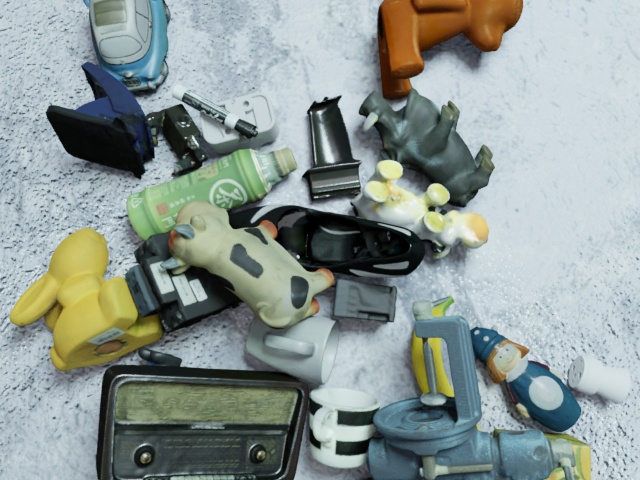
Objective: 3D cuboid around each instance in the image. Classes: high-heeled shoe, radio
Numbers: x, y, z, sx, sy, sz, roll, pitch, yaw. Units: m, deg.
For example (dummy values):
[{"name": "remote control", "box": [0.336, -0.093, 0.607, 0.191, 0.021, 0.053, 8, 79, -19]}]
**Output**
[{"name": "high-heeled shoe", "box": [-0.001, -0.002, 0.650, 0.249, 0.145, 0.086, 10, 86, 2]}, {"name": "radio", "box": [-0.135, 0.217, 0.619, 0.229, 0.073, 0.131, 10, 85, -24]}]

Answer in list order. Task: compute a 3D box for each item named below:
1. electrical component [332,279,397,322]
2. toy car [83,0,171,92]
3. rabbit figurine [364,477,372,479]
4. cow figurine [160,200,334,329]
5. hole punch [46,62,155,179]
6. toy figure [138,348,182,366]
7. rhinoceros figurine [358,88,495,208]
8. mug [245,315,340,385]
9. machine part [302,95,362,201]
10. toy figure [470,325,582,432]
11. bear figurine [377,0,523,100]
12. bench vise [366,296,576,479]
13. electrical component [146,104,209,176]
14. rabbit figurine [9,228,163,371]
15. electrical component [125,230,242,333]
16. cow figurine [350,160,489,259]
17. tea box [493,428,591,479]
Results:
[{"name": "electrical component", "box": [0.035, 0.074, 0.675, 0.119, 0.075, 0.047, 6, 82, 0]}, {"name": "toy car", "box": [-0.266, -0.286, 0.725, 0.109, 0.103, 0.161, -6, 81, 3]}, {"name": "rabbit figurine", "box": [0.039, 0.333, 0.593, 0.159, 0.170, 0.121, -5, 82, 2]}, {"name": "cow figurine", "box": [-0.093, 0.027, 0.621, 0.195, 0.127, 0.085, 40, 120, 15]}, {"name": "hole punch", "box": [-0.269, -0.154, 0.699, 0.116, 0.142, 0.092, 19, 62, -1]}, {"name": "toy figure", "box": [-0.214, 0.229, 0.666, 0.089, 0.082, 0.180, 19, 78, -14]}, {"name": "rhinoceros figurine", "box": [0.135, -0.124, 0.687, 0.190, 0.073, 0.112, 41, 120, -7]}, {"name": "mug", "box": [-0.039, 0.129, 0.661, 0.107, 0.109, 0.080, 9, 86, 17]}, {"name": "machine part", "box": [0.012, -0.123, 0.721, 0.084, 0.039, 0.138, -7, 84, 7]}, {"name": "toy figure", "box": [0.248, 0.164, 0.662, 0.154, 0.057, 0.064, 44, 54, 9]}, {"name": "bear figurine", "box": [0.175, -0.265, 0.693, 0.196, 0.120, 0.132, -5, 86, -3]}, {"name": "bench vise", "box": [0.151, 0.182, 0.583, 0.224, 0.129, 0.240, -9, 89, 28]}, {"name": "electrical component", "box": [-0.193, -0.134, 0.720, 0.045, 0.078, 0.102, -29, 87, -25]}, {"name": "rabbit figurine", "box": [-0.300, 0.071, 0.691, 0.162, 0.121, 0.173, -28, 68, 9]}, {"name": "electrical component", "box": [-0.166, 0.046, 0.663, 0.058, 0.134, 0.115, -36, 75, 42]}, {"name": "cow figurine", "box": [0.123, -0.024, 0.680, 0.167, 0.098, 0.068, 27, 60, -4]}, {"name": "tea box", "box": [0.259, 0.318, 0.635, 0.098, 0.068, 0.169, 1, 84, 3]}]
